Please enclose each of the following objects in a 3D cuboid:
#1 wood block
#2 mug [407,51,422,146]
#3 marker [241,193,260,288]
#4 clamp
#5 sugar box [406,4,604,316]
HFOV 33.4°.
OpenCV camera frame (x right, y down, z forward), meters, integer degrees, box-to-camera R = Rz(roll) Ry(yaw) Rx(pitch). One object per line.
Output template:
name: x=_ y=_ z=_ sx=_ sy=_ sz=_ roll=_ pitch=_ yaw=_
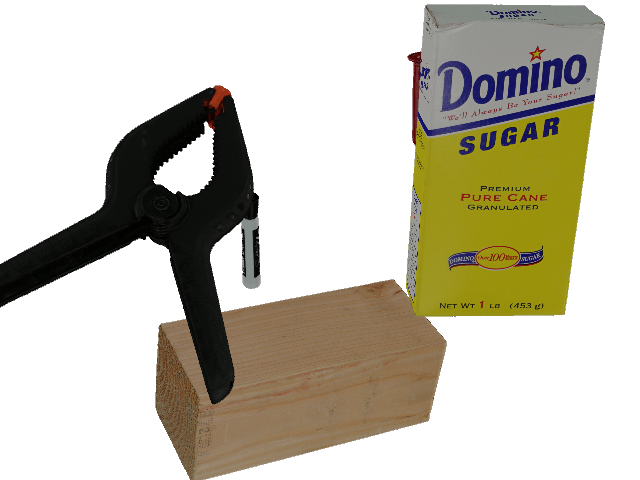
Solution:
wood block: x=-0.018 y=0.107 z=0.843 sx=0.205 sy=0.090 sz=0.091 roll=-10 pitch=37 yaw=-25
mug: x=0.135 y=-0.123 z=0.950 sx=0.117 sy=0.081 sz=0.093 roll=4 pitch=18 yaw=12
marker: x=-0.071 y=-0.001 z=1.084 sx=0.020 sy=0.121 sz=0.020 roll=1 pitch=41 yaw=-1
clamp: x=-0.092 y=-0.006 z=0.665 sx=0.164 sy=0.209 sz=0.036 roll=27 pitch=-29 yaw=6
sugar box: x=0.101 y=-0.043 z=0.606 sx=0.093 sy=0.176 sz=0.048 roll=-1 pitch=27 yaw=-4
